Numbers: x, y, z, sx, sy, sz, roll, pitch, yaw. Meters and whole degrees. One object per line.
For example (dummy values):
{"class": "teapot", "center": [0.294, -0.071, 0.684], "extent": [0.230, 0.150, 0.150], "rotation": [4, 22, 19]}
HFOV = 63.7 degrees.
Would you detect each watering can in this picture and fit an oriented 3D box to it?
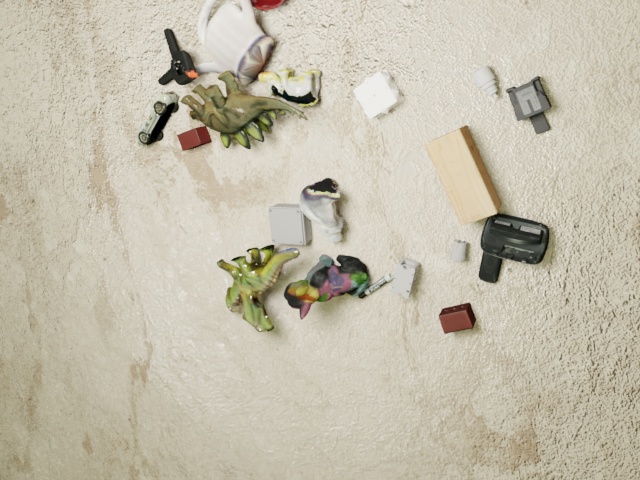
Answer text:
{"class": "watering can", "center": [-0.250, -0.503, 1.381], "extent": [0.225, 0.106, 0.340], "rotation": [45, 134, 6]}

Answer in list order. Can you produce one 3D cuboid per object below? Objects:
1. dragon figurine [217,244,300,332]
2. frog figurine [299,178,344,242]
{"class": "dragon figurine", "center": [-0.172, 0.146, 1.491], "extent": [0.408, 0.123, 0.242], "rotation": [-5, 100, 50]}
{"class": "frog figurine", "center": [0.004, -0.069, 1.374], "extent": [0.139, 0.123, 0.156], "rotation": [40, 136, 49]}
